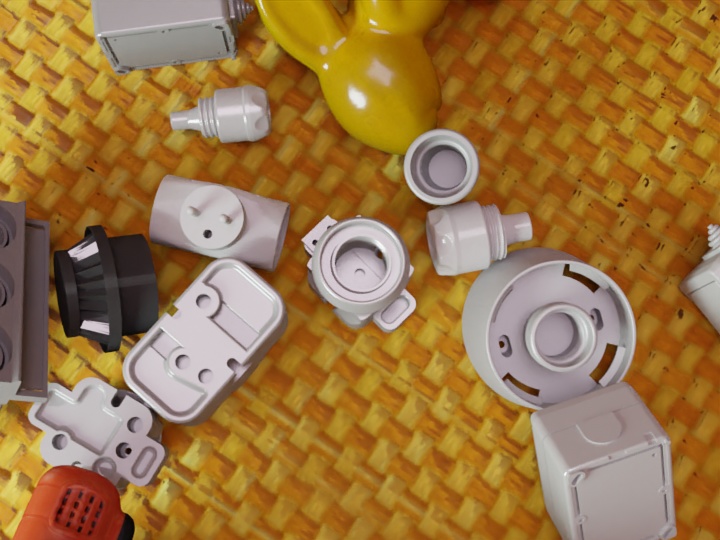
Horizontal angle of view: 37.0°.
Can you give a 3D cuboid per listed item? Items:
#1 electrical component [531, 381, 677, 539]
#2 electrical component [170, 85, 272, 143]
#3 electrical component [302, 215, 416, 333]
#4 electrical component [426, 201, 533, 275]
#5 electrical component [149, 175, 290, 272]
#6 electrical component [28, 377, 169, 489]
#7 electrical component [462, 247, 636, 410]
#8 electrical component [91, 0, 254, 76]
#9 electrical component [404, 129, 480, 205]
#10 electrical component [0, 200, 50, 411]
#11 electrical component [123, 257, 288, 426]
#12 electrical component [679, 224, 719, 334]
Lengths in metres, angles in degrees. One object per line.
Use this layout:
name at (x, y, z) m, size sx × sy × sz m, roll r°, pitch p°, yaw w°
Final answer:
electrical component at (0.139, 0.119, 0.616) m, size 0.062 × 0.061 × 0.096 m, roll -18°, pitch 125°, yaw -5°
electrical component at (-0.087, -0.096, 0.673) m, size 0.061 × 0.035 × 0.035 m, roll -6°, pitch 80°, yaw 0°
electrical component at (0.000, 0.000, 0.646) m, size 0.058 × 0.057 × 0.078 m, roll -44°, pitch 83°, yaw -8°
electrical component at (0.073, -0.022, 0.658) m, size 0.062 × 0.043 × 0.043 m, roll -11°, pitch 80°, yaw -5°
electrical component at (-0.085, -0.029, 0.638) m, size 0.077 × 0.079 × 0.043 m, roll 13°, pitch 87°, yaw 1°
electrical component at (-0.147, 0.096, 0.624) m, size 0.078 × 0.057 × 0.058 m, roll 29°, pitch 80°, yaw 4°
electrical component at (0.115, 0.036, 0.650) m, size 0.099 × 0.064 × 0.099 m, roll 0°, pitch 93°, yaw -5°
electrical component at (-0.116, -0.166, 0.672) m, size 0.096 × 0.061 × 0.061 m, roll -8°, pitch 80°, yaw -3°
electrical component at (0.053, -0.061, 0.654) m, size 0.044 × 0.065 × 0.044 m, roll 1°, pitch 93°, yaw 11°
electrical component at (-0.220, 0.023, 0.610) m, size 0.079 × 0.063 × 0.121 m, roll 9°, pitch 51°, yaw -27°
electrical component at (-0.088, 0.044, 0.634) m, size 0.054 × 0.059 × 0.095 m, roll 41°, pitch 81°, yaw 6°
electrical component at (0.239, 0.014, 0.646) m, size 0.061 × 0.061 × 0.096 m, roll -43°, pitch 83°, yaw -8°
